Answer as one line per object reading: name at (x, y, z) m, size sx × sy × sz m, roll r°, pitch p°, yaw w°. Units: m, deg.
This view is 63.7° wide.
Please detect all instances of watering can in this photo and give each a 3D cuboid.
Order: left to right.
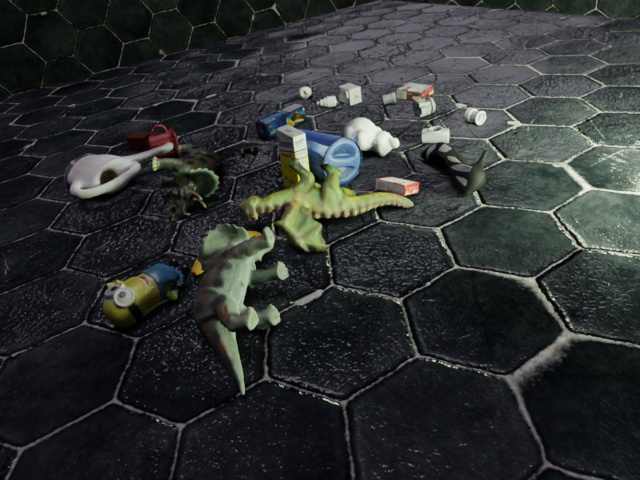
watering can at (-0.637, -0.224, 1.601) m, size 0.225 × 0.102 × 0.354 m, roll 10°, pitch 38°, yaw 29°

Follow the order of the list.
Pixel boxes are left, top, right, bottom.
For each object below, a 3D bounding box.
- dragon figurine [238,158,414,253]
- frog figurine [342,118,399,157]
dragon figurine at (0.004, -0.062, 1.228) m, size 0.411 × 0.119 × 0.248 m, roll 14°, pitch 54°, yaw 10°
frog figurine at (0.150, -0.307, 1.534) m, size 0.159 × 0.122 × 0.138 m, roll 2°, pitch 12°, yaw 37°
